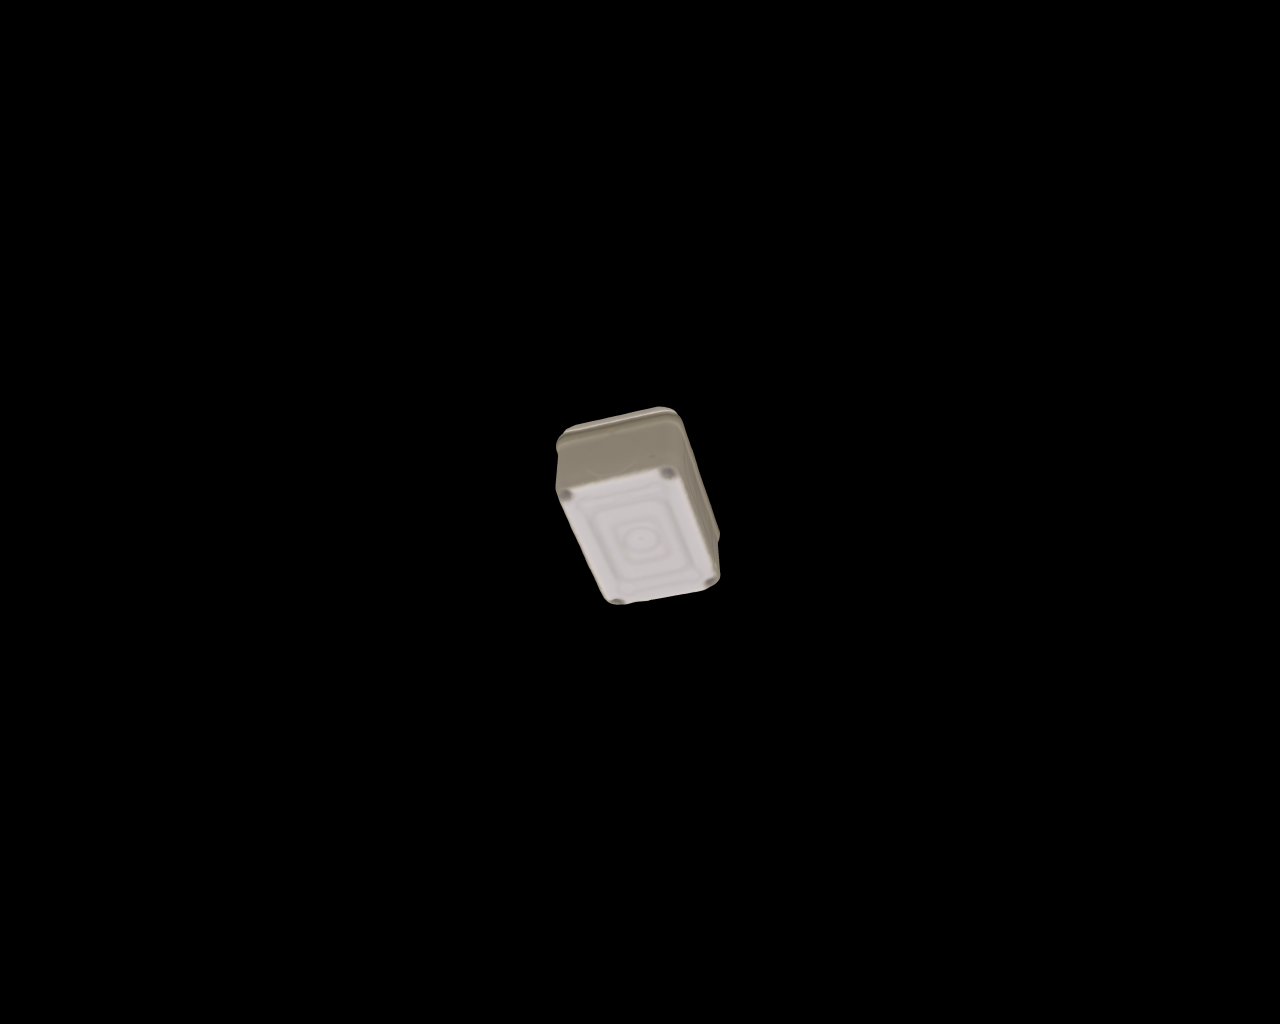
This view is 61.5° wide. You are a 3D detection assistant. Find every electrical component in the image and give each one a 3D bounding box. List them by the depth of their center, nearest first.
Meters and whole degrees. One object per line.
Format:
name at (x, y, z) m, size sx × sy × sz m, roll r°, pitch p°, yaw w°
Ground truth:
electrical component at (0.001, -0.003, 0.650) m, size 0.078 × 0.057 × 0.113 m, roll -11°, pitch -47°, yaw 11°
